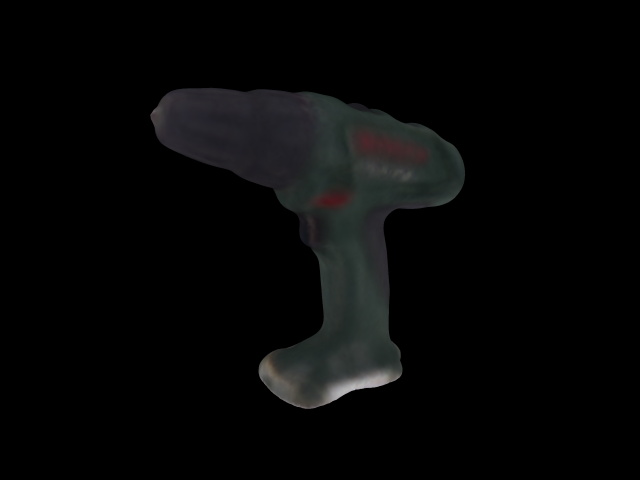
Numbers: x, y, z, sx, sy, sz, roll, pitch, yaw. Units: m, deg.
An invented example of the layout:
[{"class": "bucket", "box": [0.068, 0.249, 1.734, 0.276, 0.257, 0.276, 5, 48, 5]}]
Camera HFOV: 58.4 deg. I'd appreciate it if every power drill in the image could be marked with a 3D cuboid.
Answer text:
[{"class": "power drill", "box": [0.004, 0.001, 0.400, 0.230, 0.208, 0.075, -10, 18, -33]}]
